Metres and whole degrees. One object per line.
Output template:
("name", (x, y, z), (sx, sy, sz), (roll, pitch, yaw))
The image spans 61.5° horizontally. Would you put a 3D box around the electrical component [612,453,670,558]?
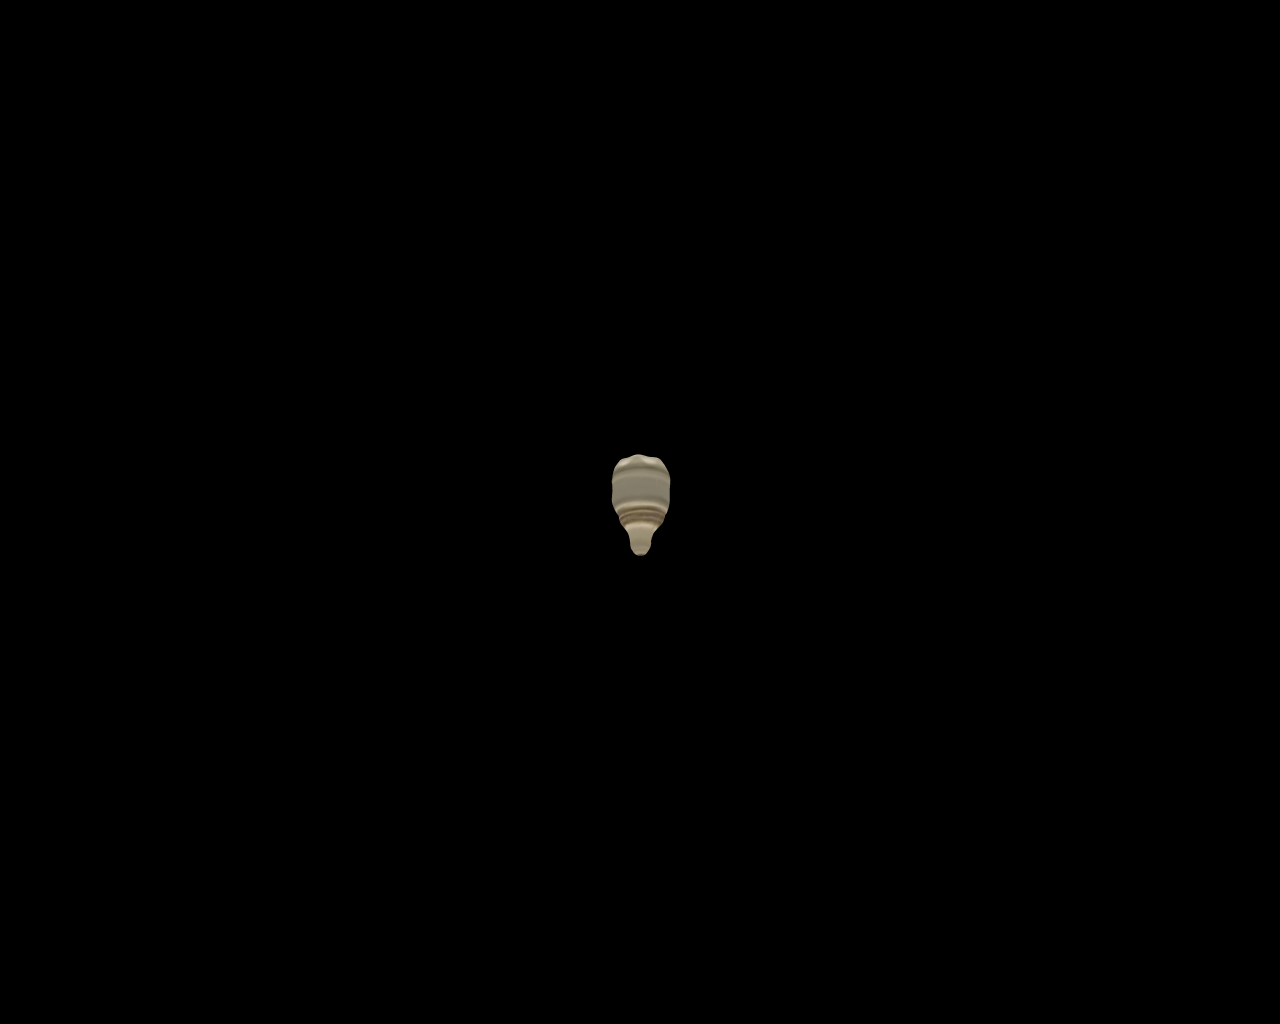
("electrical component", (0.001, -0.003, 0.650), (0.035, 0.061, 0.035), (0, -20, 0))
